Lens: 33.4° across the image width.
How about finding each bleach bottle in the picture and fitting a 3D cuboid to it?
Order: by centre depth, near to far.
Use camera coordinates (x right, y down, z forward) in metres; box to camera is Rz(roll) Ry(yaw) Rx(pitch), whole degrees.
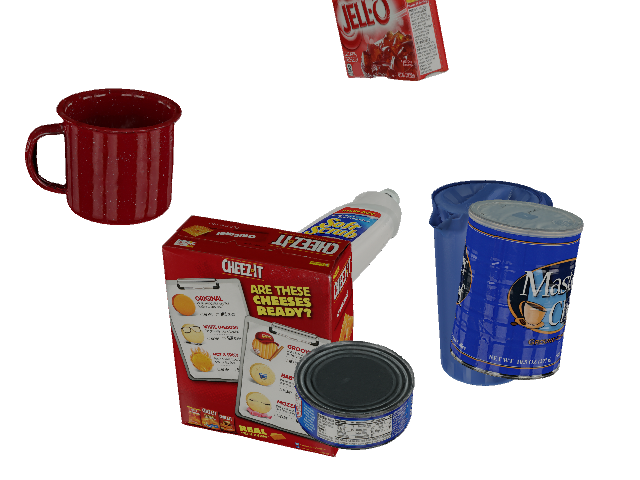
[{"bbox_3d":[0.023,0.000,1.330,0.103,0.068,0.250,15,36,26],"label":"bleach bottle"}]

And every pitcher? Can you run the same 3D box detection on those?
[{"bbox_3d":[0.214,0.050,1.337,0.149,0.243,0.145,2,21,10],"label":"pitcher"}]

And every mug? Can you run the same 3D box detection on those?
[{"bbox_3d":[-0.166,-0.063,0.818,0.117,0.081,0.093,-4,28,-19],"label":"mug"}]

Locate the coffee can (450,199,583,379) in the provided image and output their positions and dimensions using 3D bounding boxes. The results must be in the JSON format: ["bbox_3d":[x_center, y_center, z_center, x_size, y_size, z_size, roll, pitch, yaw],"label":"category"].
[{"bbox_3d":[0.178,0.043,0.978,0.103,0.140,0.103,5,16,-2],"label":"coffee can"}]

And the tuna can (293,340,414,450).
[{"bbox_3d":[0.024,0.110,0.763,0.086,0.034,0.086,0,31,0],"label":"tuna can"}]

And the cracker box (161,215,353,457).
[{"bbox_3d":[-0.054,0.091,1.013,0.164,0.214,0.072,9,33,16],"label":"cracker box"}]

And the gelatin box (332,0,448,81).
[{"bbox_3d":[0.044,-0.148,0.723,0.030,0.073,0.089,-22,20,-26],"label":"gelatin box"}]
